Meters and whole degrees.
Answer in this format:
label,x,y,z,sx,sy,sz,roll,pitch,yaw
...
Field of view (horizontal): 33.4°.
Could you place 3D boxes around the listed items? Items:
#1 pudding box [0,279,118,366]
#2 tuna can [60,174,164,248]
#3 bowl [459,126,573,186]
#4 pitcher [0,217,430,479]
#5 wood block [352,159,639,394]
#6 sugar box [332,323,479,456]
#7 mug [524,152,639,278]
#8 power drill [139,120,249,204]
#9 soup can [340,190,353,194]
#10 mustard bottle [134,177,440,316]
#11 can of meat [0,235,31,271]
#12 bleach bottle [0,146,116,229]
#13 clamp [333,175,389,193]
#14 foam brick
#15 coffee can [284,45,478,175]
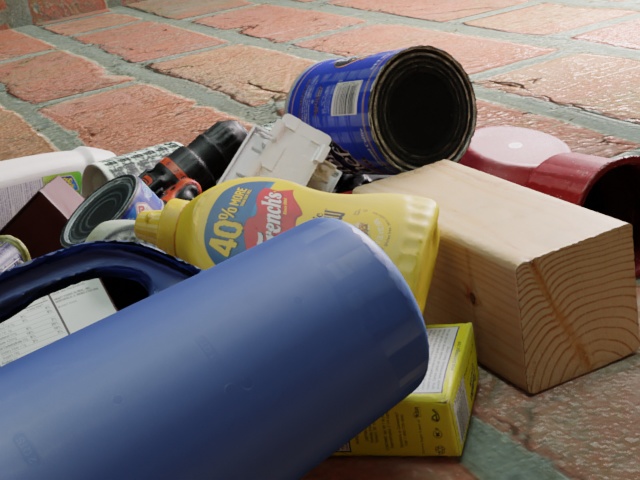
label,x,y,z,sx,sy,sz,roll,pitch,yaw
pudding box,-0.175,0.072,0.711,0.089,0.039,0.113,-20,56,-24
tuna can,-0.171,-0.014,0.874,0.086,0.033,0.086,-29,31,20
bowl,0.163,-0.055,0.905,0.162,0.055,0.162,3,27,-2
pitcher,-0.073,0.076,0.526,0.242,0.149,0.145,-30,32,-26
wood block,0.113,0.016,0.737,0.090,0.091,0.206,-18,23,-21
sugar box,0.003,0.091,0.651,0.176,0.048,0.093,-6,21,19
mug,0.215,-0.019,0.809,0.117,0.093,0.082,16,4,-26
power drill,-0.106,-0.026,0.917,0.184,0.057,0.188,-44,29,-10
soup can,0.034,-0.008,0.868,0.102,0.068,0.069,-16,21,-18
mustard bottle,-0.026,0.004,0.672,0.192,0.058,0.096,9,54,14
can of meat,-0.308,0.040,0.903,0.102,0.057,0.083,-2,24,21
bleach bottle,-0.286,-0.031,1.046,0.250,0.102,0.068,-17,29,-38
clamp,0.028,-0.048,0.970,0.171,0.039,0.120,8,51,10
foam brick,-0.250,-0.011,0.966,0.078,0.051,0.053,-42,10,21
coffee can,0.047,-0.104,0.884,0.102,0.103,0.141,-20,13,-27
